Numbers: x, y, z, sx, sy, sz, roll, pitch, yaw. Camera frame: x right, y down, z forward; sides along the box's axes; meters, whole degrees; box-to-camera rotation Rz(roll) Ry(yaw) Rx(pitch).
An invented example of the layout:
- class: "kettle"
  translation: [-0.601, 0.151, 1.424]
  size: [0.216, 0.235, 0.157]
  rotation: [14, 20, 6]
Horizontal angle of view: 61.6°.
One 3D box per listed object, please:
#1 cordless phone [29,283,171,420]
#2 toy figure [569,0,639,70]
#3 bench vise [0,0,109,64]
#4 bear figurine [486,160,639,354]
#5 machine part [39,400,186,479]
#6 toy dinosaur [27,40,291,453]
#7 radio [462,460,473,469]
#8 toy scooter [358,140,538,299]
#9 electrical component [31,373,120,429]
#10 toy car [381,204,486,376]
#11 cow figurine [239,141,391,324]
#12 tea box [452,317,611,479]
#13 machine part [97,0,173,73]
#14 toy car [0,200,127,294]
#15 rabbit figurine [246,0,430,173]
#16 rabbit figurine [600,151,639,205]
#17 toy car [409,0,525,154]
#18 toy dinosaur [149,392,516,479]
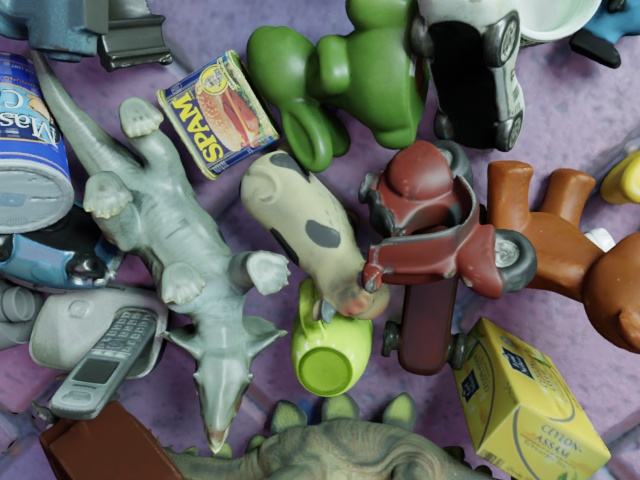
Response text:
- class: "cordless phone"
  translation: [-0.249, 0.121, 0.559]
  size: [0.147, 0.184, 0.088]
  rotation: [7, 112, 3]
- class: "toy figure"
  translation: [0.273, -0.241, 0.452]
  size: [0.089, 0.082, 0.180]
  rotation: [26, 110, -5]
- class: "bench vise"
  translation: [-0.255, -0.262, 0.428]
  size: [0.241, 0.129, 0.223]
  rotation: [8, 114, 14]
- class: "bear figurine"
  translation: [0.231, 0.010, 0.452]
  size: [0.120, 0.196, 0.131]
  rotation: [4, 102, -22]
- class: "machine part"
  translation: [-0.213, 0.287, 0.597]
  size: [0.202, 0.087, 0.200]
  rotation: [38, 140, 22]
- class: "toy dinosaur"
  translation: [-0.154, -0.002, 0.542]
  size: [0.131, 0.192, 0.405]
  rotation: [-30, 82, -26]
- class: "radio"
  translation: [0.072, 0.319, 0.612]
  size: [0.230, 0.131, 0.073]
  rotation: [-2, 107, 6]
- class: "toy scooter"
  translation: [0.085, -0.014, 0.468]
  size: [0.135, 0.184, 0.075]
  rotation: [-18, 139, -6]
- class: "electrical component"
  translation: [-0.298, 0.197, 0.659]
  size: [0.102, 0.045, 0.078]
  rotation: [-40, 97, 15]
- class: "toy car"
  translation: [0.118, 0.042, 0.562]
  size: [0.089, 0.053, 0.202]
  rotation: [7, 96, 12]
- class: "cow figurine"
  translation: [-0.001, -0.002, 0.527]
  size: [0.085, 0.127, 0.195]
  rotation: [-38, 97, 18]
- class: "tea box"
  translation: [0.195, 0.157, 0.531]
  size: [0.098, 0.170, 0.068]
  rotation: [32, 108, -6]
- class: "machine part"
  translation: [-0.199, -0.230, 0.513]
  size: [0.039, 0.084, 0.138]
  rotation: [-16, 97, 54]
- class: "toy car"
  translation: [-0.292, 0.007, 0.581]
  size: [0.161, 0.109, 0.103]
  rotation: [23, 135, -13]
- class: "rabbit figurine"
  translation: [0.013, -0.150, 0.506]
  size: [0.170, 0.121, 0.158]
  rotation: [11, 114, 22]
- class: "rabbit figurine"
  translation: [0.356, -0.049, 0.500]
  size: [0.163, 0.122, 0.173]
  rotation: [1, 93, 15]
- class: "toy car"
  translation: [0.130, -0.137, 0.453]
  size: [0.074, 0.201, 0.056]
  rotation: [18, 74, 28]
- class: "toy dinosaur"
  translation: [-0.002, 0.243, 0.561]
  size: [0.472, 0.198, 0.105]
  rotation: [-2, 106, 13]
